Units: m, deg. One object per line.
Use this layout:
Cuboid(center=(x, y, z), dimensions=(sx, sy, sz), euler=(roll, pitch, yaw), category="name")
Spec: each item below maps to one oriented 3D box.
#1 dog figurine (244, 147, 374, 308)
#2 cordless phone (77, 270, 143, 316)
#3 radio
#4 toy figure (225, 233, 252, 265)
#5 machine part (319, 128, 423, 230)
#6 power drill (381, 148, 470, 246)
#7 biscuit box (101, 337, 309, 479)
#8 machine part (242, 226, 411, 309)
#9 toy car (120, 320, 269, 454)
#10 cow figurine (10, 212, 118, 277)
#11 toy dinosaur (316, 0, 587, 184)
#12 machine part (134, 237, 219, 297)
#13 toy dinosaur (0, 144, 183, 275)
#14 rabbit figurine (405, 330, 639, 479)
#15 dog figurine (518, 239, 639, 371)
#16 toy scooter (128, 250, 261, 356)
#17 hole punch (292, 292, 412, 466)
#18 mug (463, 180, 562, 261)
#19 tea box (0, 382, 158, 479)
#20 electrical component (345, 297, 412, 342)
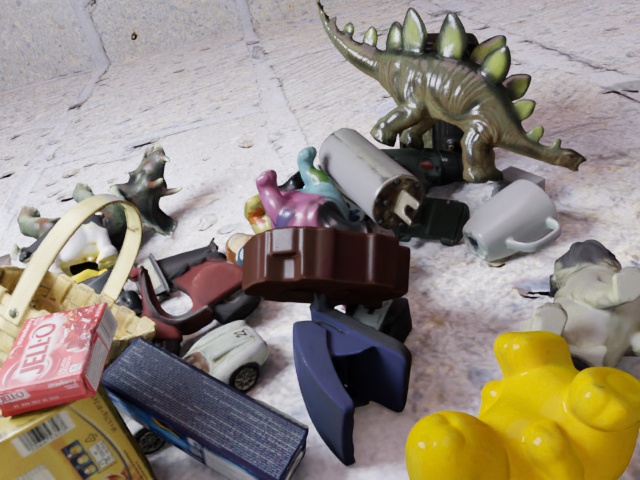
Cuboid(center=(-0.002, -0.002, 0.740), dimensions=(0.108, 0.191, 0.219), euler=(-29, 77, -29), category="dog figurine")
Cuboid(center=(-0.285, 0.139, 0.686), dimensions=(0.147, 0.088, 0.184), euler=(-24, 45, -17), category="cordless phone")
Cuboid(center=(0.199, -0.225, 0.904), dimensions=(0.131, 0.229, 0.073), euler=(1, 36, 14), category="radio")
Cuboid(center=(-0.103, 0.025, 0.795), dimensions=(0.064, 0.057, 0.155), euler=(-2, 22, -31), category="toy figure")
Cuboid(center=(0.064, -0.087, 0.730), dimensions=(0.079, 0.079, 0.243), euler=(-23, 38, -14), category="machine part")
Cuboid(center=(0.165, -0.081, 0.818), dimensions=(0.232, 0.085, 0.207), euler=(4, 40, -5), category="power drill")
Cuboid(center=(-0.112, 0.168, 0.514), dimensions=(0.203, 0.059, 0.063), euler=(24, 49, 16), category="biscuit box")
Cuboid(center=(0.003, 0.034, 0.556), dimensions=(0.180, 0.179, 0.056), euler=(-2, 74, 17), category="machine part")
Cuboid(center=(-0.151, 0.162, 0.601), dimensions=(0.202, 0.056, 0.074), euler=(-29, 36, -23), category="toy car")
Cuboid(center=(-0.397, 0.017, 0.804), dimensions=(0.167, 0.098, 0.068), euler=(-21, -9, -18), category="cow figurine")
Cuboid(center=(0.162, -0.223, 0.783), dimensions=(0.472, 0.198, 0.105), euler=(29, 22, 21), category="toy dinosaur")
Cuboid(center=(-0.215, 0.040, 0.814), dimensions=(0.139, 0.039, 0.084), euler=(-26, 56, -25), category="machine part")
Cuboid(center=(-0.404, -0.003, 0.904), dimensions=(0.192, 0.131, 0.405), euler=(20, 52, 42), category="toy dinosaur")
Cuboid(center=(0.135, 0.157, 0.410), dimensions=(0.173, 0.162, 0.122), euler=(-5, 28, -29), category="rabbit figurine")
Cuboid(center=(0.257, 0.085, 0.555), dimensions=(0.172, 0.121, 0.190), euler=(-28, 4, 11), category="dog figurine")
Cuboid(center=(-0.176, 0.070, 0.695), dimensions=(0.184, 0.075, 0.135), euler=(-32, 71, -19), category="toy scooter")
Cuboid(center=(0.015, 0.137, 0.517), dimensions=(0.116, 0.142, 0.092), euler=(26, 53, 30), category="hole punch")
Cuboid(center=(0.251, -0.013, 0.706), dimensions=(0.107, 0.080, 0.110), euler=(-32, 40, -7), category="mug")
Cuboid(center=(-0.215, 0.193, 0.473), dimensions=(0.098, 0.169, 0.068), euler=(-27, 36, -23), category="tea box")
Cuboid(center=(0.068, 0.090, 0.636), dimensions=(0.075, 0.047, 0.119), euler=(3, 36, 24), category="electrical component")
